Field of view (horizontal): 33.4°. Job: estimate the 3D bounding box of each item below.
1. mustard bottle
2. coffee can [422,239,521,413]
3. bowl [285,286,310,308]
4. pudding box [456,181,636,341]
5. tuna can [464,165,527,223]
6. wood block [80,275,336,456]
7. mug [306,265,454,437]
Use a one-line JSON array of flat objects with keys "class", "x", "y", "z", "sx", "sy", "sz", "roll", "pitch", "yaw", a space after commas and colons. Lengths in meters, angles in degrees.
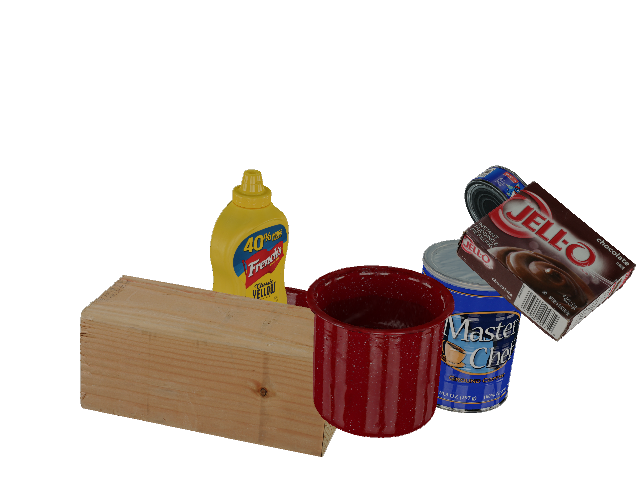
[{"class": "mustard bottle", "x": -0.076, "y": 0.016, "z": 1.149, "sx": 0.096, "sy": 0.192, "sz": 0.058, "roll": -20, "pitch": 32, "yaw": -41}, {"class": "coffee can", "x": 0.144, "y": 0.083, "z": 1.051, "sx": 0.103, "sy": 0.140, "sz": 0.103, "roll": 4, "pitch": 24, "yaw": -2}, {"class": "bowl", "x": -0.051, "y": 0.115, "z": 1.349, "sx": 0.162, "sy": 0.055, "sz": 0.162, "roll": 5, "pitch": 22, "yaw": -2}, {"class": "pudding box", "x": 0.181, "y": 0.015, "z": 0.861, "sx": 0.089, "sy": 0.113, "sz": 0.039, "roll": -34, "pitch": -23, "yaw": -29}, {"class": "tuna can", "x": 0.205, "y": -0.040, "z": 1.217, "sx": 0.033, "sy": 0.086, "sz": 0.086, "roll": -33, "pitch": 15, "yaw": -24}, {"class": "wood block", "x": -0.084, "y": 0.100, "z": 0.878, "sx": 0.206, "sy": 0.091, "sz": 0.090, "roll": 10, "pitch": 21, "yaw": 12}, {"class": "mug", "x": 0.041, "y": 0.067, "z": 0.694, "sx": 0.093, "sy": 0.081, "sz": 0.117, "roll": 10, "pitch": 25, "yaw": 19}]
